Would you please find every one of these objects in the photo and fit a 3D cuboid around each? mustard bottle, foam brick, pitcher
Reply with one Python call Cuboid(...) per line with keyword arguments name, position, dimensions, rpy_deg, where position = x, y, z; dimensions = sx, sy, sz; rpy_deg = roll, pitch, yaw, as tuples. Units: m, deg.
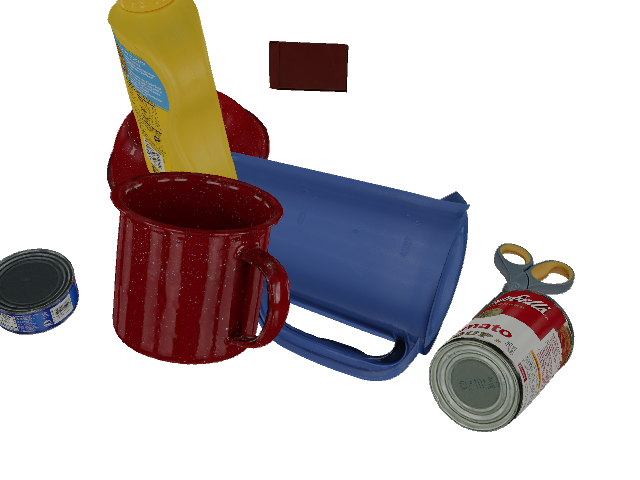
Cuboid(name="mustard bottle", position=(-0.108, -0.117, 0.752), dimensions=(0.058, 0.191, 0.096), rpy_deg=(-27, 47, -18))
Cuboid(name="foam brick", position=(-0.013, -0.187, 1.146), dimensions=(0.078, 0.051, 0.053), rpy_deg=(0, 11, -13))
Cuboid(name="pitcher", position=(-0.002, 0.011, 0.919), dimensions=(0.243, 0.145, 0.149), rpy_deg=(16, 19, 13))

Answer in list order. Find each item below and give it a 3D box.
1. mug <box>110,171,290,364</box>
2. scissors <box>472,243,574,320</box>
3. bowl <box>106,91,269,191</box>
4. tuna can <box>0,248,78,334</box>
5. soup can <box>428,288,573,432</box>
Cuboid(name="mug", position=(-0.062, 0.019, 0.583), dimensions=(0.117, 0.081, 0.093), rpy_deg=(23, 26, 33))
Cuboid(name="scissors", position=(0.188, 0.041, 1.101), dimensions=(0.201, 0.016, 0.096), rpy_deg=(-11, 37, -43))
Cuboid(name="bowl", position=(-0.132, -0.097, 1.014), dimensions=(0.162, 0.162, 0.055), rpy_deg=(0, -41, 12))
Cuboid(name="tuna can", position=(-0.276, 0.049, 1.024), dimensions=(0.086, 0.034, 0.086), rpy_deg=(-1, 43, 1))
Cuboid(name="soup can", position=(0.125, 0.081, 0.735), dimensions=(0.069, 0.068, 0.102), rpy_deg=(0, 16, 33))
